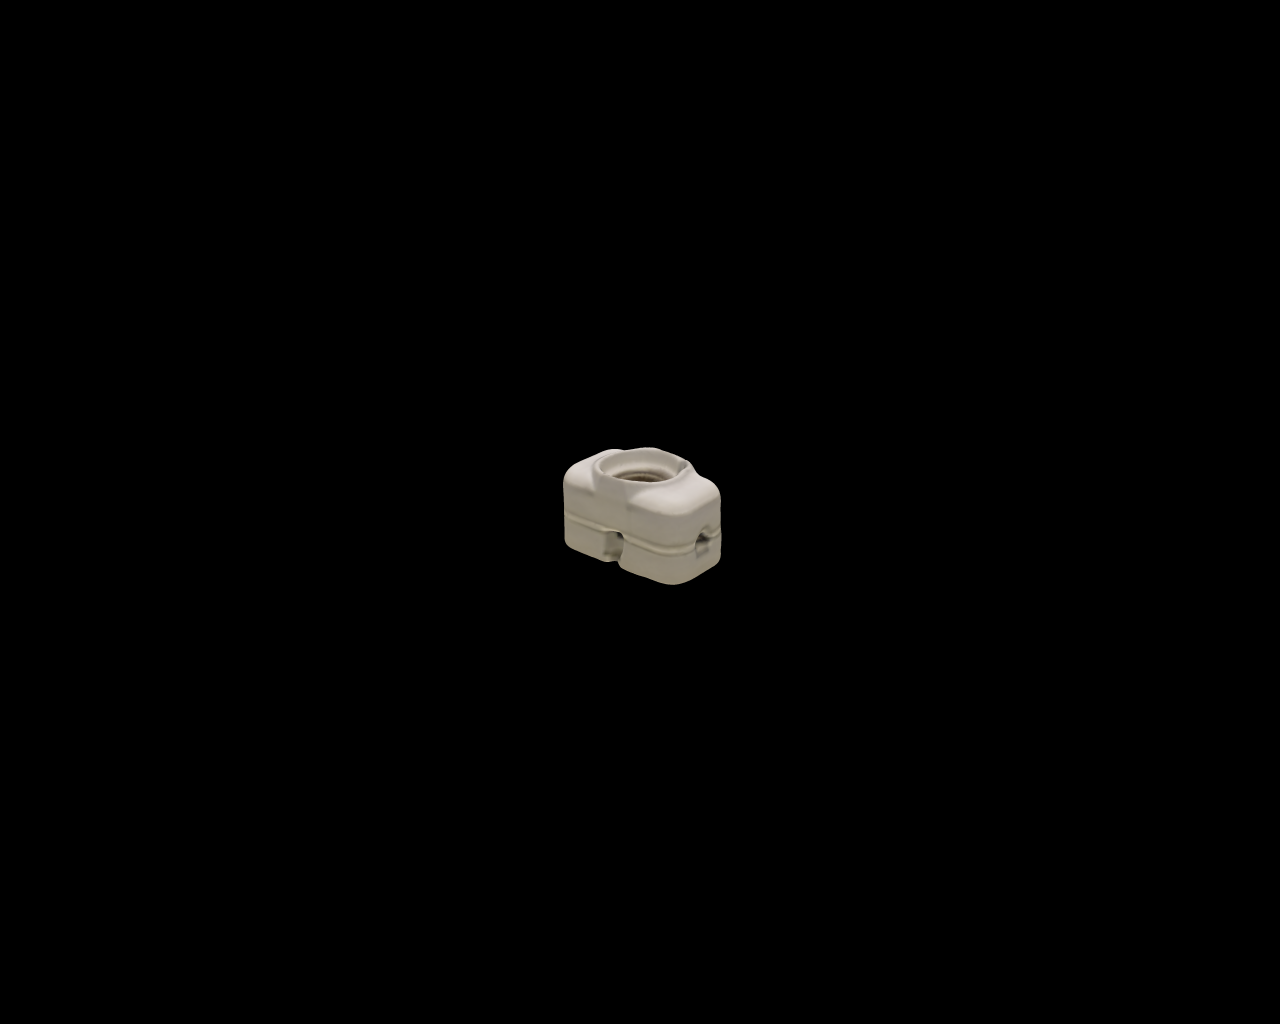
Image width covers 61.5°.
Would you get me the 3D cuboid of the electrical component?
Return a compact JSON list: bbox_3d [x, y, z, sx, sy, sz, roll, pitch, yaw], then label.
[{"bbox_3d":[0.001,-0.003,0.650,0.095,0.059,0.054,20,32,36],"label":"electrical component"}]
